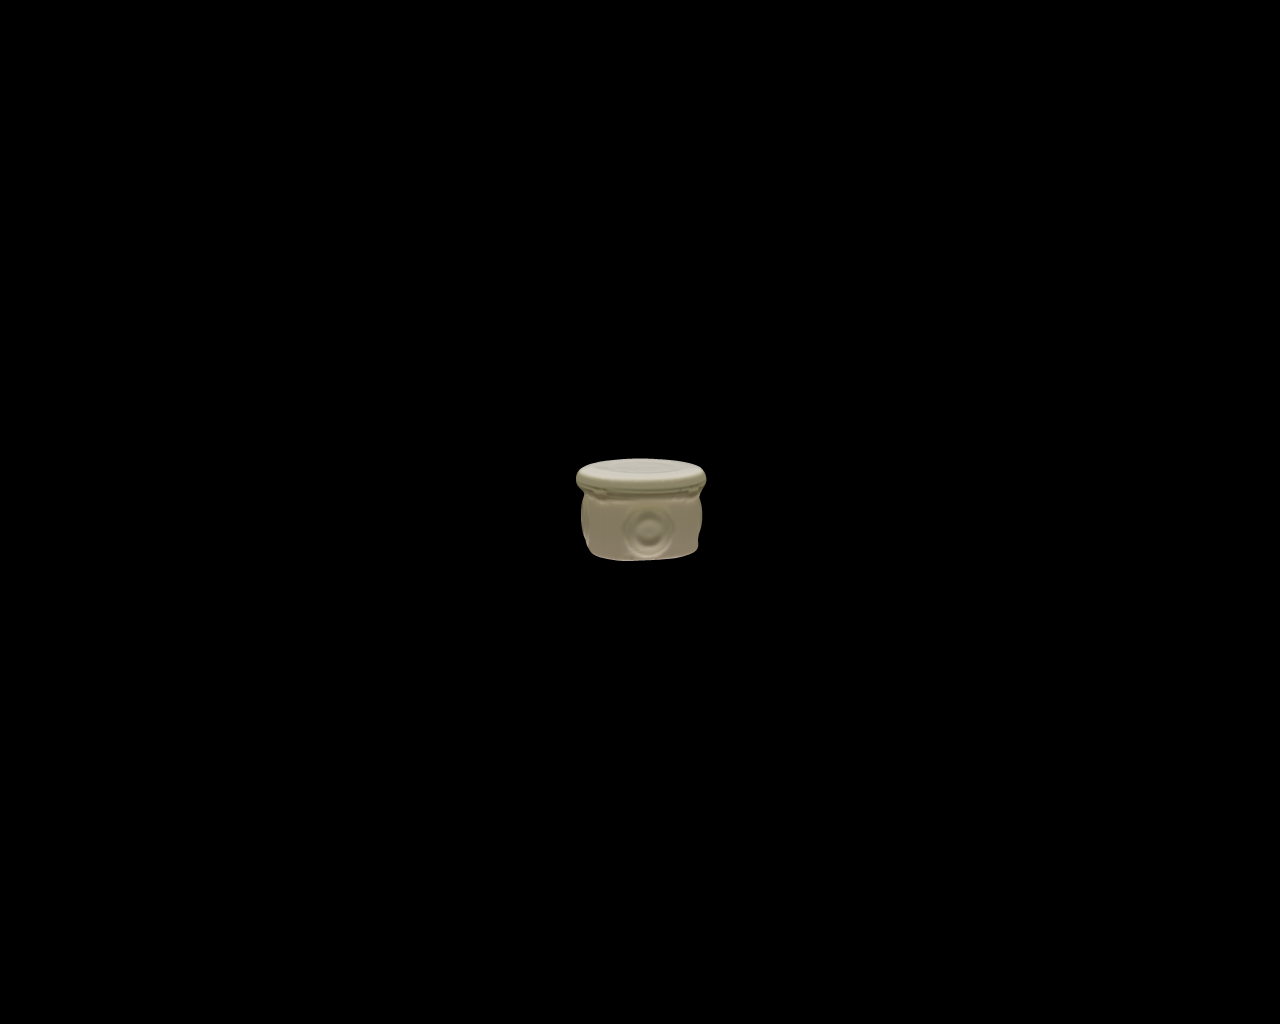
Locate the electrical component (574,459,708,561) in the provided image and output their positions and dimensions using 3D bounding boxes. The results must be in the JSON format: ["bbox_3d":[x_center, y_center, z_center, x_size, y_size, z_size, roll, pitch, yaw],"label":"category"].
[{"bbox_3d":[0.001,-0.003,0.650,0.080,0.051,0.080,0,11,0],"label":"electrical component"}]
